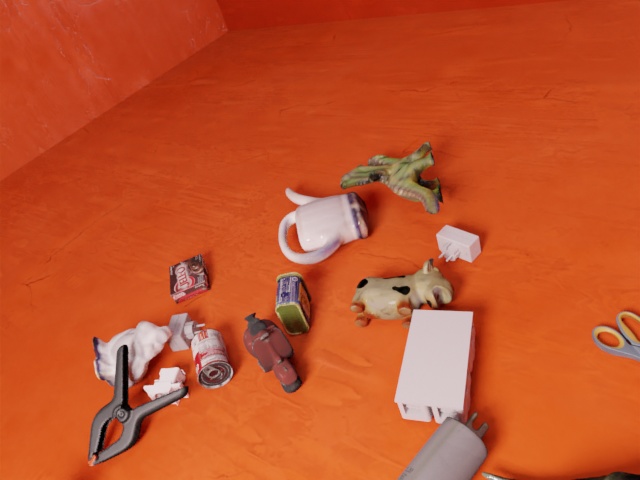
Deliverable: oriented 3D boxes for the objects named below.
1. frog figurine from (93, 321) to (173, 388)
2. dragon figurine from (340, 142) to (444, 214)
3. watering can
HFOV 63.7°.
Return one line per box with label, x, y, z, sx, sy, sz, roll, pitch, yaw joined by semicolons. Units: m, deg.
frog figurine;-0.378;0.231;1.075;0.160;0.121;0.139;-22;20;-10
dragon figurine;0.169;-0.140;1.251;0.242;0.120;0.418;-7;22;15
watering can;0.004;-0.064;1.276;0.224;0.102;0.356;-15;35;5
